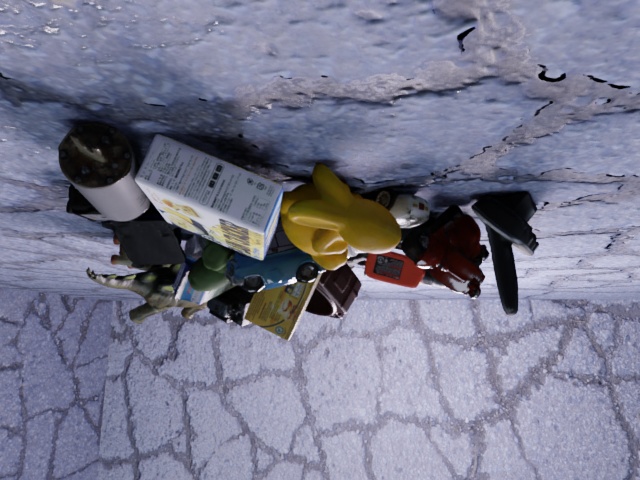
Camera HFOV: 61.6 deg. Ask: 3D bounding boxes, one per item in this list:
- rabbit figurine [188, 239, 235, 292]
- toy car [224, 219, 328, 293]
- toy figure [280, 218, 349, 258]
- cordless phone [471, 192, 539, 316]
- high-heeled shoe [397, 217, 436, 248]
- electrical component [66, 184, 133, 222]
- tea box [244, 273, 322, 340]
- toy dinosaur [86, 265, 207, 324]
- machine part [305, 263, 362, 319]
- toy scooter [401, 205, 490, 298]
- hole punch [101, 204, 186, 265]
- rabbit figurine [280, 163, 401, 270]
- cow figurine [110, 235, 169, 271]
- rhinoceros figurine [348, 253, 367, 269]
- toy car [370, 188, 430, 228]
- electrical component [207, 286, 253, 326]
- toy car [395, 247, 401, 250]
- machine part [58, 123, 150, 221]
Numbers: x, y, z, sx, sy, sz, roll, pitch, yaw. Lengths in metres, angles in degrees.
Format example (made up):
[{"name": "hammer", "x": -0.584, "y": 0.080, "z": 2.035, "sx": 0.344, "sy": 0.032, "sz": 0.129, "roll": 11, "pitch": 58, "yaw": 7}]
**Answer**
[{"name": "rabbit figurine", "x": -0.175, "y": 0.021, "z": 0.965, "sx": 0.159, "sy": 0.121, "sz": 0.170, "roll": -12, "pitch": 149, "yaw": -48}, {"name": "toy car", "x": -0.074, "y": 0.018, "z": 0.857, "sx": 0.162, "sy": 0.102, "sz": 0.109, "roll": -10, "pitch": -165, "yaw": -19}, {"name": "toy figure", "x": -0.001, "y": -0.004, "z": 0.949, "sx": 0.154, "sy": 0.057, "sz": 0.064, "roll": 25, "pitch": -155, "yaw": -5}, {"name": "cordless phone", "x": 0.300, "y": 0.028, "z": 0.841, "sx": 0.089, "sy": 0.184, "sz": 0.146, "roll": -9, "pitch": 165, "yaw": 27}, {"name": "high-heeled shoe", "x": 0.213, "y": 0.021, "z": 1.024, "sx": 0.145, "sy": 0.086, "sz": 0.248, "roll": -19, "pitch": 149, "yaw": 3}, {"name": "electrical component", "x": -0.319, "y": -0.057, "z": 0.833, "sx": 0.119, "sy": 0.047, "sz": 0.074, "roll": 1, "pitch": 170, "yaw": 8}, {"name": "tea box", "x": -0.061, "y": 0.086, "z": 0.988, "sx": 0.098, "sy": 0.169, "sz": 0.068, "roll": 28, "pitch": -159, "yaw": 4}, {"name": "toy dinosaur", "x": -0.343, "y": 0.107, "z": 1.213, "sx": 0.199, "sy": 0.105, "sz": 0.471, "roll": -28, "pitch": 160, "yaw": 29}, {"name": "machine part", "x": -0.031, "y": 0.075, "z": 1.124, "sx": 0.202, "sy": 0.087, "sz": 0.200, "roll": 9, "pitch": 148, "yaw": 43}, {"name": "toy scooter", "x": 0.215, "y": 0.023, "z": 0.842, "sx": 0.184, "sy": 0.135, "sz": 0.075, "roll": -27, "pitch": 158, "yaw": -48}, {"name": "hole punch", "x": -0.290, "y": -0.025, "z": 0.947, "sx": 0.142, "sy": 0.092, "sz": 0.115, "roll": 2, "pitch": 140, "yaw": 10}, {"name": "rabbit figurine", "x": 0.031, "y": -0.034, "z": 0.732, "sx": 0.173, "sy": 0.122, "sz": 0.162, "roll": 19, "pitch": 162, "yaw": 46}, {"name": "cow figurine", "x": -0.397, "y": 0.040, "z": 1.276, "sx": 0.127, "sy": 0.085, "sz": 0.195, "roll": 7, "pitch": 169, "yaw": 6}, {"name": "rhinoceros figurine", "x": 0.061, "y": 0.024, "z": 1.175, "sx": 0.112, "sy": 0.073, "sz": 0.190, "roll": -6, "pitch": 170, "yaw": -17}, {"name": "toy car", "x": 0.078, "y": -0.039, "z": 0.854, "sx": 0.202, "sy": 0.056, "sz": 0.073, "roll": -10, "pitch": 165, "yaw": 44}, {"name": "electrical component", "x": -0.179, "y": 0.135, "z": 1.178, "sx": 0.115, "sy": 0.058, "sz": 0.134, "roll": 20, "pitch": -163, "yaw": 31}, {"name": "toy car", "x": 0.122, "y": -0.008, "z": 1.022, "sx": 0.089, "sy": 0.053, "sz": 0.202, "roll": 16, "pitch": -178, "yaw": 42}, {"name": "machine part", "x": -0.253, "y": -0.075, "z": 0.649, "sx": 0.079, "sy": 0.079, "sz": 0.243, "roll": 3, "pitch": 168, "yaw": -10}]
